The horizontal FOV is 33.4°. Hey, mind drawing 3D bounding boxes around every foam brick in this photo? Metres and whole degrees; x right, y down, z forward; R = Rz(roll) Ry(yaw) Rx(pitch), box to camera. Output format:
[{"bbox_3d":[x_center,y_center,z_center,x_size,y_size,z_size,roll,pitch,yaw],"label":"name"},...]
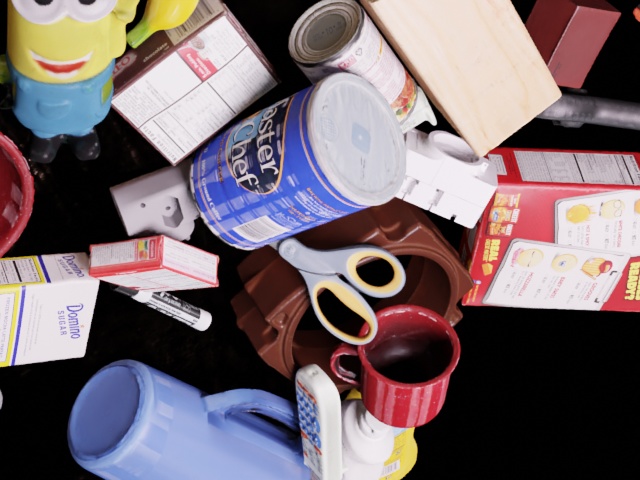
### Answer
[{"bbox_3d":[0.213,-0.181,0.937,0.052,0.051,0.078,2,128,-32],"label":"foam brick"}]

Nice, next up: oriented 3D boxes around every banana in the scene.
[{"bbox_3d":[-0.115,-0.214,0.716,0.069,0.037,0.198,-22,137,-13],"label":"banana"}]

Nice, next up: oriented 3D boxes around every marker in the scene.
[{"bbox_3d":[-0.145,0.055,0.968,0.020,0.020,0.121,-44,137,13],"label":"marker"}]

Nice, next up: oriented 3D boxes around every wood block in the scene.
[{"bbox_3d":[0.102,-0.171,0.849,0.090,0.091,0.205,-38,138,7],"label":"wood block"}]

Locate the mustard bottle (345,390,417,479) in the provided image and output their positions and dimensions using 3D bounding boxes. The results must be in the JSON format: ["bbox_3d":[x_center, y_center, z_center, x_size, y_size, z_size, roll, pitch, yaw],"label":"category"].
[{"bbox_3d":[0.066,0.207,1.211,0.096,0.058,0.192,-18,137,-17],"label":"mustard bottle"}]

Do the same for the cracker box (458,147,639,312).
[{"bbox_3d":[0.253,-0.010,1.060,0.213,0.072,0.164,2,132,-5],"label":"cracker box"}]

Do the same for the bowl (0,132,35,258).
[{"bbox_3d":[-0.291,-0.039,0.763,0.162,0.055,0.162,-17,136,-17],"label":"bowl"}]

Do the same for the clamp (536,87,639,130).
[{"bbox_3d":[0.232,-0.123,0.989,0.171,0.120,0.039,8,93,-12],"label":"clamp"}]

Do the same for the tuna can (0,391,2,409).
[{"bbox_3d":[-0.322,0.135,0.926,0.086,0.034,0.086,-17,136,-17],"label":"tuna can"}]

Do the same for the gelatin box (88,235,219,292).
[{"bbox_3d":[-0.137,0.021,0.892,0.073,0.030,0.089,-7,165,26],"label":"gelatin box"}]

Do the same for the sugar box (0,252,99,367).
[{"bbox_3d":[-0.277,0.061,0.876,0.175,0.048,0.093,-6,132,-32],"label":"sugar box"}]

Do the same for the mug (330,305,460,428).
[{"bbox_3d":[0.067,0.120,0.988,0.117,0.093,0.081,5,139,3],"label":"mug"}]

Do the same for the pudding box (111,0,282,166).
[{"bbox_3d":[-0.099,-0.122,0.814,0.113,0.039,0.090,-35,139,6],"label":"pudding box"}]

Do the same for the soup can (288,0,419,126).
[{"bbox_3d":[0.027,-0.137,0.853,0.068,0.068,0.102,-38,138,6],"label":"soup can"}]

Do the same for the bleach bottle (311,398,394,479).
[{"bbox_3d":[0.026,0.238,1.128,0.068,0.102,0.251,-16,157,-25],"label":"bleach bottle"}]

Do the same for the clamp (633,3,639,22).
[{"bbox_3d":[0.387,-0.255,0.982,0.210,0.036,0.164,-22,137,-10],"label":"clamp"}]

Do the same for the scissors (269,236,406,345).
[{"bbox_3d":[-0.006,0.001,0.917,0.096,0.016,0.201,-37,99,5],"label":"scissors"}]

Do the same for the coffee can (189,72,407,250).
[{"bbox_3d":[-0.018,-0.058,0.829,0.102,0.103,0.141,19,152,-42],"label":"coffee can"}]

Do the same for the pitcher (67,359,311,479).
[{"bbox_3d":[-0.119,0.203,1.048,0.242,0.145,0.149,39,67,-44],"label":"pitcher"}]
